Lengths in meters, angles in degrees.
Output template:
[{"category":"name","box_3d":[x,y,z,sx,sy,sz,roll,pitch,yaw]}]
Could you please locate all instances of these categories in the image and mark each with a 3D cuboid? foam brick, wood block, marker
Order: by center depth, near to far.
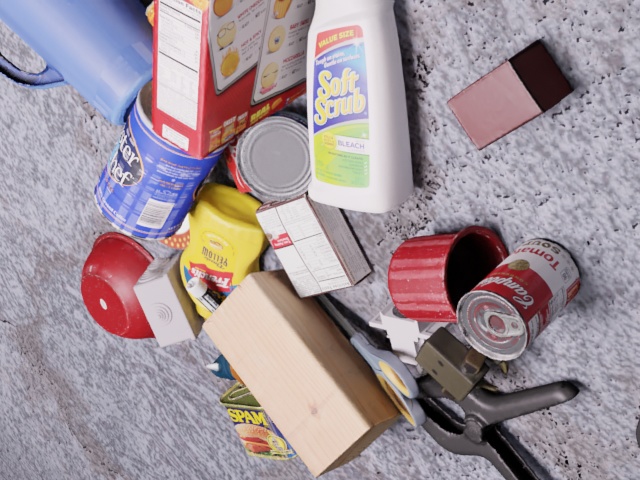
[{"category":"foam brick","box_3d":[0.154,-0.117,0.870,0.051,0.052,0.078,56,140,-3]},{"category":"wood block","box_3d":[-0.019,0.138,1.143,0.091,0.090,0.206,-47,71,24]},{"category":"marker","box_3d":[-0.108,0.086,1.219,0.020,0.020,0.121,-2,139,45]}]

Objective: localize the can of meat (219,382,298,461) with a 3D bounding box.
[{"category":"can of meat","box_3d":[-0.064,0.221,1.314,0.102,0.057,0.084,-3,117,46]}]

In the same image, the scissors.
[{"category":"scissors","box_3d":[0.048,0.106,1.109,0.202,0.016,0.096,53,163,19]}]

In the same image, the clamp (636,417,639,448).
[{"category":"clamp","box_3d":[0.333,0.205,0.933,0.120,0.039,0.171,-2,116,44]}]

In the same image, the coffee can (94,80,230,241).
[{"category":"coffee can","box_3d":[-0.163,-0.082,1.104,0.103,0.102,0.140,44,129,11]}]

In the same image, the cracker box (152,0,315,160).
[{"category":"cracker box","box_3d":[-0.072,-0.201,0.943,0.072,0.163,0.214,30,135,23]}]

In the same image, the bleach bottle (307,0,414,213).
[{"category":"bleach bottle","box_3d":[0.026,-0.152,0.962,0.103,0.068,0.251,14,124,36]}]

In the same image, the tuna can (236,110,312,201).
[{"category":"tuna can","box_3d":[-0.039,-0.085,1.063,0.086,0.033,0.086,3,110,9]}]

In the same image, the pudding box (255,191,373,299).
[{"category":"pudding box","box_3d":[-0.007,0.001,1.120,0.090,0.039,0.113,-16,107,48]}]

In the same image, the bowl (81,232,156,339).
[{"category":"bowl","box_3d":[-0.264,0.073,1.403,0.162,0.055,0.162,24,131,31]}]

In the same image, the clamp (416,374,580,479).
[{"category":"clamp","box_3d":[0.169,0.178,1.073,0.210,0.036,0.165,26,125,34]}]

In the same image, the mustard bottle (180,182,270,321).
[{"category":"mustard bottle","box_3d":[-0.113,0.028,1.223,0.096,0.058,0.192,27,135,11]}]

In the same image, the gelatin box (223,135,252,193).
[{"category":"gelatin box","box_3d":[-0.070,-0.096,1.117,0.073,0.030,0.089,-6,112,46]}]

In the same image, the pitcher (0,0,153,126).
[{"category":"pitcher","box_3d":[-0.265,-0.232,1.129,0.243,0.144,0.149,46,136,5]}]

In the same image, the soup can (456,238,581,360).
[{"category":"soup can","box_3d":[0.174,0.050,0.928,0.069,0.102,0.068,24,132,30]}]

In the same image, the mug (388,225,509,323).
[{"category":"mug","box_3d":[0.125,0.042,0.991,0.082,0.093,0.117,-4,140,50]}]
